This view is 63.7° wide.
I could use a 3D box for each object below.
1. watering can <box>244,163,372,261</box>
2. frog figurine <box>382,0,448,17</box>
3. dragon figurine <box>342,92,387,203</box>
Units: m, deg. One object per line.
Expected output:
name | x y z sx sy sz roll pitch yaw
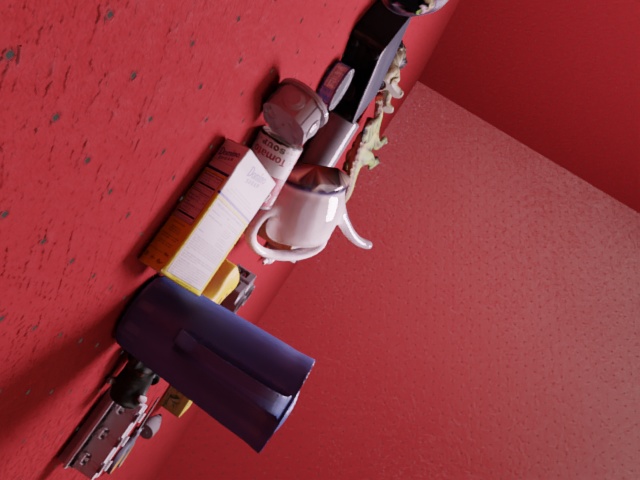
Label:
watering can | 0.003 -0.055 1.101 0.348 0.106 0.220 -3 124 -36
frog figurine | 0.161 -0.437 0.815 0.136 0.121 0.163 -12 -135 47
dragon figurine | 0.139 -0.312 1.705 0.238 0.122 0.416 80 30 -68
